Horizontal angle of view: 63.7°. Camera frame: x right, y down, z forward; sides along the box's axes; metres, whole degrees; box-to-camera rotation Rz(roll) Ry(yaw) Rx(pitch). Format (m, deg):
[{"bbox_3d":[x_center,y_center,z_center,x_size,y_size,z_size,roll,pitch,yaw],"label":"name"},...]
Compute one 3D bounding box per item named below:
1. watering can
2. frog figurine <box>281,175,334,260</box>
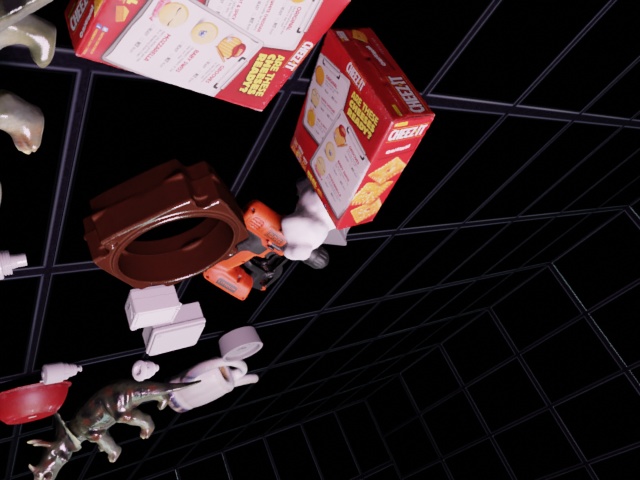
[{"bbox_3d":[-0.302,0.404,1.451,0.224,0.106,0.341,-25,154,-1],"label":"watering can"},{"bbox_3d":[0.002,-0.041,0.815,0.122,0.163,0.135,21,143,-25],"label":"frog figurine"}]
